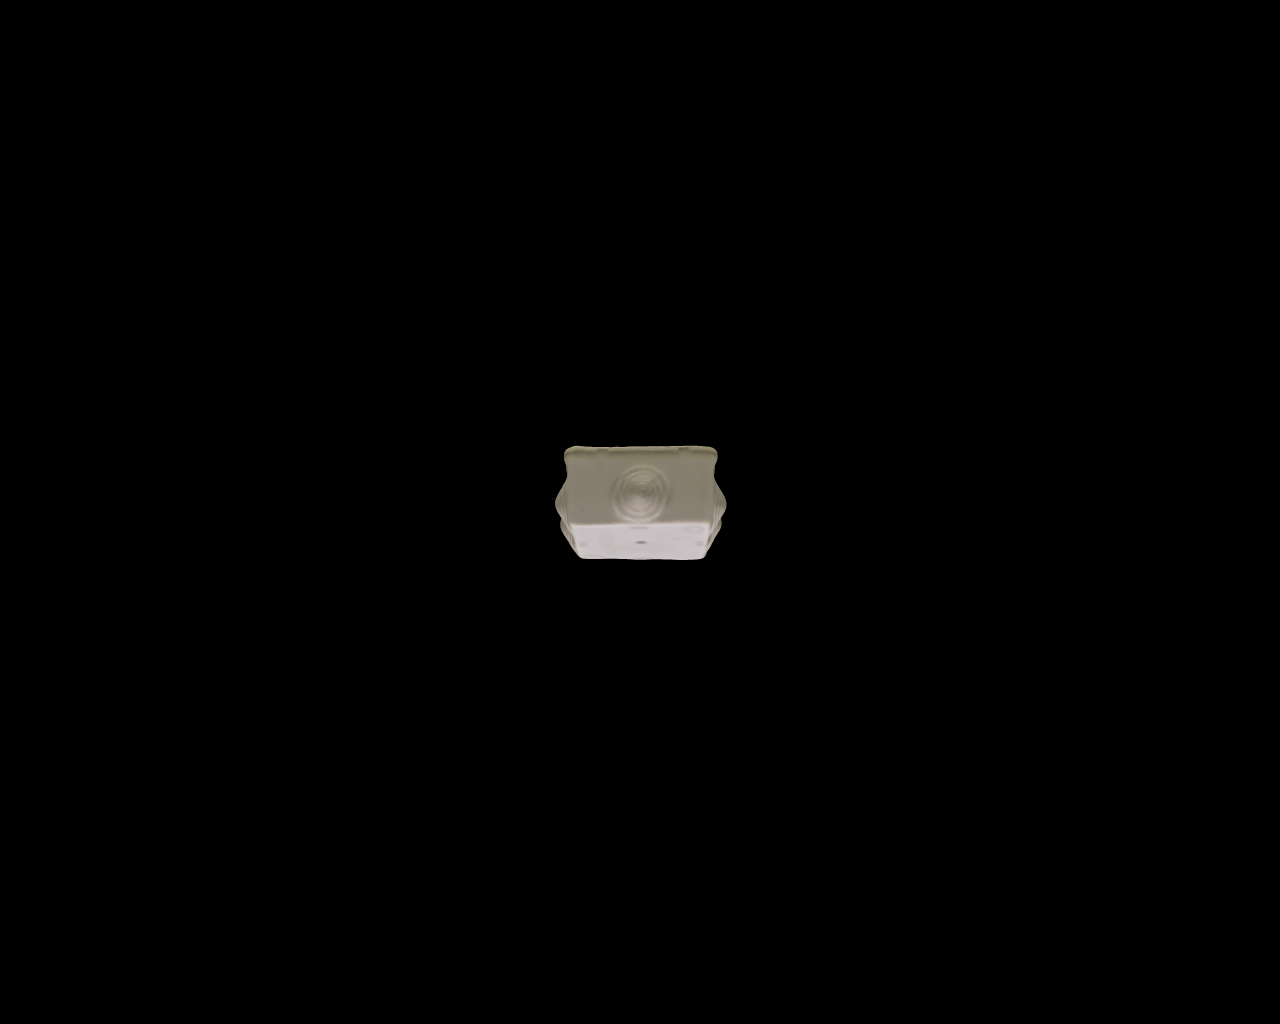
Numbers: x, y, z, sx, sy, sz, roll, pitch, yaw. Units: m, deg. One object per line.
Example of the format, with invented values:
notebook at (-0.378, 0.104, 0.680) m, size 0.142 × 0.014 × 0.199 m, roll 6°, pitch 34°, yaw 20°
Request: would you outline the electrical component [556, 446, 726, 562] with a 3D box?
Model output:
electrical component at (0.001, -0.003, 0.650) m, size 0.100 × 0.048 × 0.099 m, roll 0°, pitch -17°, yaw 0°
